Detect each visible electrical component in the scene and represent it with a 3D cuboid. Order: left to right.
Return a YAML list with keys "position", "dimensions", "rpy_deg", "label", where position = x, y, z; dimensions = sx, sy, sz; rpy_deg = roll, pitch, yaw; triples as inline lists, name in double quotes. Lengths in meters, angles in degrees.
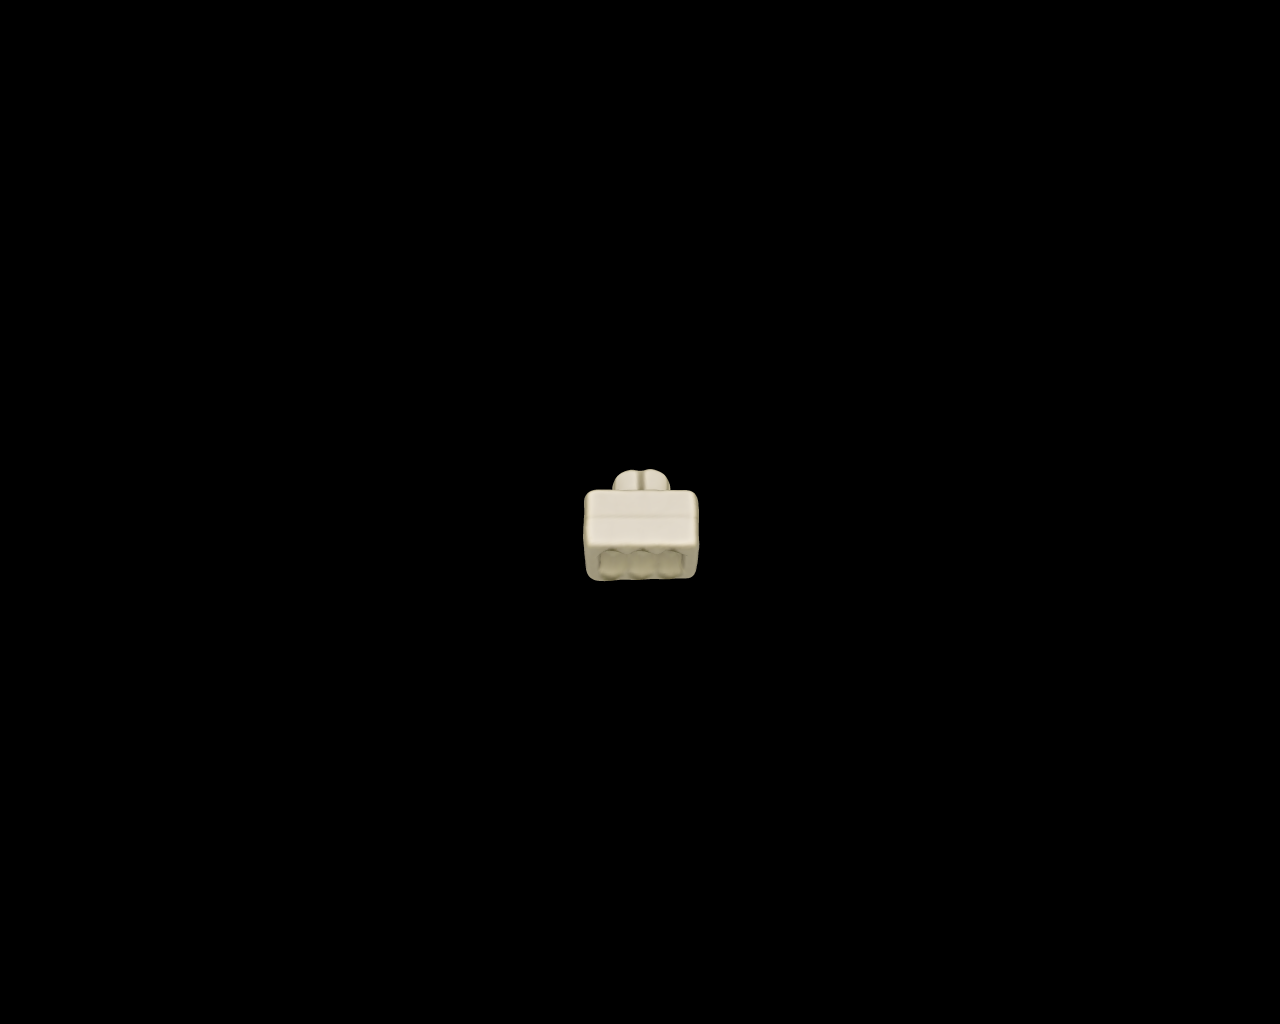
- position: [0.001, -0.003, 0.650]
  dimensions: [0.066, 0.077, 0.047]
  rpy_deg: [0, -28, 0]
  label: "electrical component"
